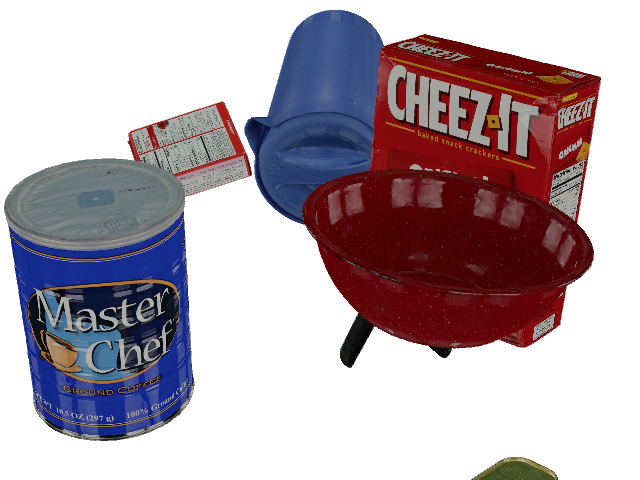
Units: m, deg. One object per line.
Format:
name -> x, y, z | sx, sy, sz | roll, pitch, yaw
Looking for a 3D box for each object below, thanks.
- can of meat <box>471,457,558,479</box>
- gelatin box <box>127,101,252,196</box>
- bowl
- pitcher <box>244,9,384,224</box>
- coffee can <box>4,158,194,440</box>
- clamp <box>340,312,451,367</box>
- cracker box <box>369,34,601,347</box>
can of meat -> 0.151, 0.243, 0.888 | 0.101, 0.084, 0.058 | -22, 27, -37
gelatin box -> -0.110, -0.072, 0.890 | 0.089, 0.030, 0.073 | -19, 47, -6
bowl -> 0.067, 0.014, 0.600 | 0.162, 0.055, 0.162 | 6, 25, -3
pitcher -> 0.020, -0.130, 1.088 | 0.145, 0.149, 0.242 | -13, 36, 15
coffee can -> -0.131, 0.035, 0.649 | 0.103, 0.140, 0.103 | 1, 30, -1
clamp -> 0.082, 0.072, 1.188 | 0.120, 0.171, 0.039 | 5, -43, -3
cracker box -> 0.120, -0.040, 0.854 | 0.164, 0.214, 0.071 | 22, 31, 34
